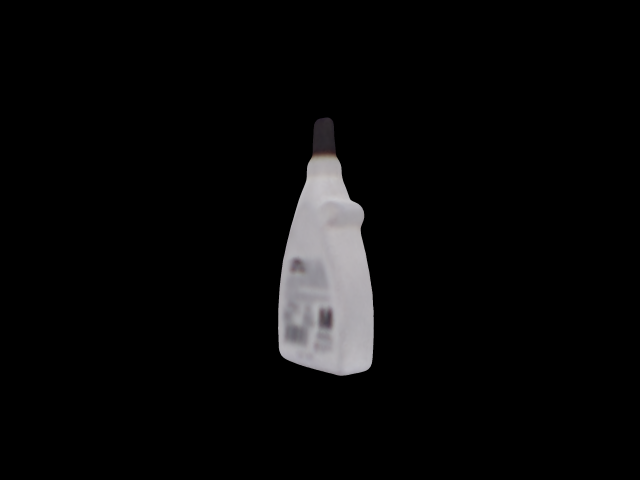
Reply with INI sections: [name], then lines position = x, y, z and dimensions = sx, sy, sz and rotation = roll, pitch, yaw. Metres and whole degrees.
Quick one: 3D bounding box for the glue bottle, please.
[glue bottle]
position = 0.004, 0.001, 0.400
dimensions = 0.037, 0.173, 0.077
rotation = -2, 3, -40
